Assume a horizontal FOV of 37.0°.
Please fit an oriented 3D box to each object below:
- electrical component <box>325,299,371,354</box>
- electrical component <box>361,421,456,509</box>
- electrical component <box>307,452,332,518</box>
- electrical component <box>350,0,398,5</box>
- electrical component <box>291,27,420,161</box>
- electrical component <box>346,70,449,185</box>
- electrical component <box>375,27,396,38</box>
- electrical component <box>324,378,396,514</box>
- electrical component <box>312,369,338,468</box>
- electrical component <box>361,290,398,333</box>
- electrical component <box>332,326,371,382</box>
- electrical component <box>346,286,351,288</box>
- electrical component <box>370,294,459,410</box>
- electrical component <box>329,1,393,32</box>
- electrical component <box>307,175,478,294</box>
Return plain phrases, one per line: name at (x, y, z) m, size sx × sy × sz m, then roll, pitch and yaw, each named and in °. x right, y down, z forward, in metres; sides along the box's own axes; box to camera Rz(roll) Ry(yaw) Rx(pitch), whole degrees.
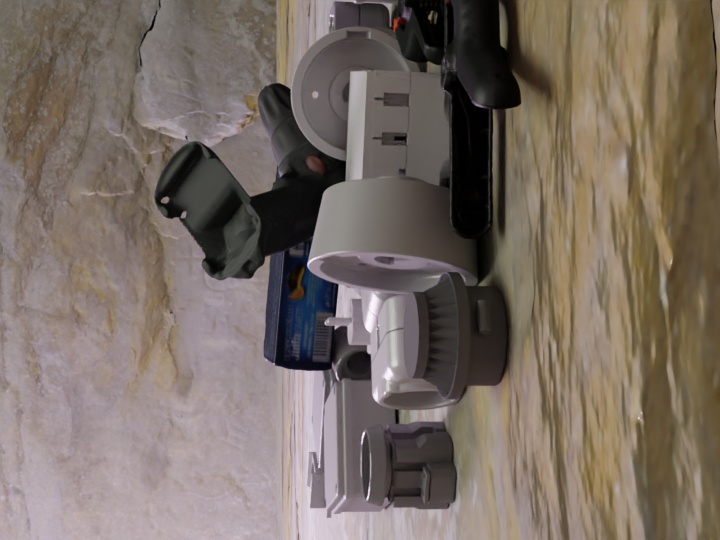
electrical component at (0.011, 0.042, 0.863) m, size 0.065 × 0.077 × 0.047 m, roll 132°, pitch 138°, yaw -78°
electrical component at (0.032, 0.139, 0.765) m, size 0.078 × 0.057 × 0.058 m, roll -117°, pitch 29°, yaw -74°
electrical component at (-0.022, 0.221, 1.133) m, size 0.081 × 0.064 × 0.042 m, roll -109°, pitch 23°, yaw -68°
electrical component at (0.013, -0.299, 0.972) m, size 0.108 × 0.056 × 0.108 m, roll -110°, pitch 23°, yaw -70°
electrical component at (-0.002, -0.146, 0.896) m, size 0.060 × 0.108 × 0.108 m, roll -98°, pitch 10°, yaw -81°
electrical component at (0.027, -0.101, 0.793) m, size 0.150 × 0.062 × 0.089 m, roll -115°, pitch 27°, yaw -79°
electrical component at (0.016, -0.184, 0.951) m, size 0.047 × 0.055 × 0.055 m, roll -131°, pitch 43°, yaw -84°
electrical component at (0.000, 0.166, 1.002) m, size 0.108 × 0.056 × 0.108 m, roll 111°, pitch 158°, yaw -68°
electrical component at (-0.017, 0.139, 1.130) m, size 0.108 × 0.056 × 0.108 m, roll -108°, pitch 20°, yaw -67°
electrical component at (0.030, -0.004, 0.810) m, size 0.059 × 0.054 × 0.095 m, roll 101°, pitch 168°, yaw -51°
electrical component at (-0.002, 0.085, 1.045) m, size 0.047 × 0.055 × 0.055 m, roll -112°, pitch 24°, yaw -63°
electrical component at (0.000, 0.000, 1.004) m, size 0.043 × 0.062 × 0.043 m, roll -179°, pitch 90°, yaw -82°
electrical component at (0.039, 0.060, 0.733) m, size 0.095 × 0.054 × 0.059 m, roll 110°, pitch 160°, yaw -67°
electrical component at (0.001, -0.206, 1.035) m, size 0.054 × 0.059 × 0.095 m, roll 159°, pitch 112°, yaw -82°
electrical component at (0.023, -0.026, 0.684) m, size 0.108 × 0.108 × 0.060 m, roll 121°, pitch 155°, yaw -75°
